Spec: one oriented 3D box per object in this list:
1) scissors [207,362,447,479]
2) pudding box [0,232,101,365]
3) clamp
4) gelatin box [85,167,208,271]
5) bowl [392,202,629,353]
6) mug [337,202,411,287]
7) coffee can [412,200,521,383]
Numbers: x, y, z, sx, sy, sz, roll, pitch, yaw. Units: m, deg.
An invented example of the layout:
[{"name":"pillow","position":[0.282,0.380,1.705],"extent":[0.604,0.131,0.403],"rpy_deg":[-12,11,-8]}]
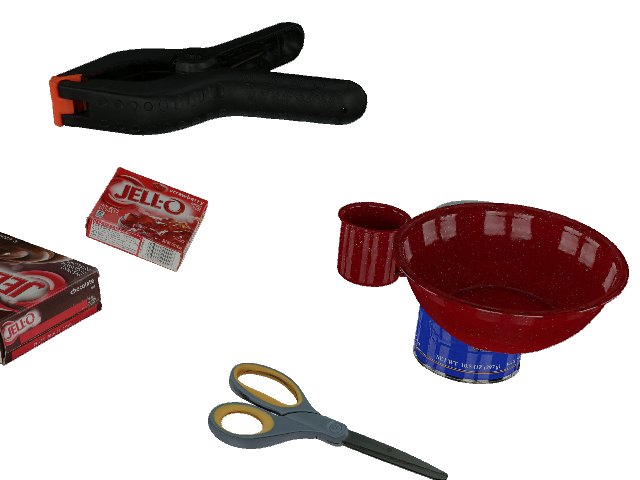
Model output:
[{"name":"scissors","position":[-0.006,0.162,0.859],"extent":[0.202,0.016,0.096],"rpy_deg":[30,43,28]},{"name":"pudding box","position":[-0.223,0.037,0.741],"extent":[0.114,0.039,0.089],"rpy_deg":[15,30,32]},{"name":"clamp","position":[-0.068,-0.095,0.617],"extent":[0.171,0.039,0.120],"rpy_deg":[-3,25,-11]},{"name":"gelatin box","position":[-0.154,-0.020,0.947],"extent":[0.089,0.030,0.073],"rpy_deg":[22,43,-2]},{"name":"bowl","position":[0.129,0.032,0.747],"extent":[0.162,0.055,0.162],"rpy_deg":[1,28,-1]},{"name":"mug","position":[0.075,0.010,1.342],"extent":[0.117,0.081,0.093],"rpy_deg":[18,27,25]},{"name":"coffee can","position":[0.145,0.046,0.985],"extent":[0.103,0.140,0.103],"rpy_deg":[5,23,-2]}]
